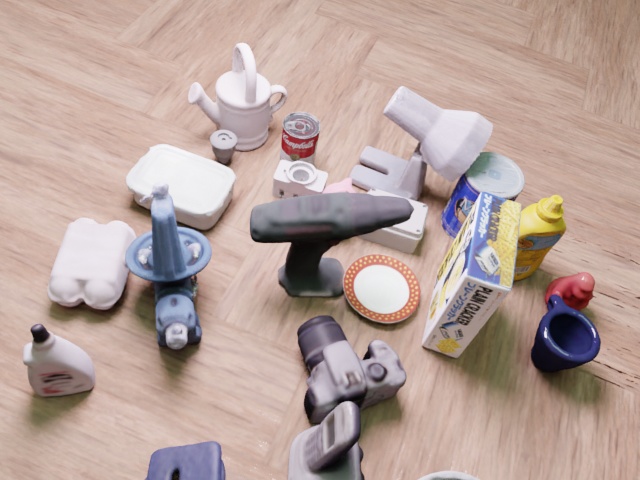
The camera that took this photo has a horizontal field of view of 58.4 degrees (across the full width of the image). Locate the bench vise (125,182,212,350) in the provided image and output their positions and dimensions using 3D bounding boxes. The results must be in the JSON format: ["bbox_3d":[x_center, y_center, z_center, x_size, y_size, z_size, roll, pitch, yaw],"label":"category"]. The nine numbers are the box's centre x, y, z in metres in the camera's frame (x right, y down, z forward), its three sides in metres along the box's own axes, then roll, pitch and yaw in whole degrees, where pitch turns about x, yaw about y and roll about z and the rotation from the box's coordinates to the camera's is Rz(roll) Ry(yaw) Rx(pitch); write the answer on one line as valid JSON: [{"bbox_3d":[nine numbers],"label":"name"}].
[{"bbox_3d":[-0.197,0.037,0.799,0.122,0.220,0.207,-22,61,-23],"label":"bench vise"}]

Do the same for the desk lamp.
[{"bbox_3d":[0.172,-0.159,1.006,0.203,0.213,0.118,23,54,7],"label":"desk lamp"}]

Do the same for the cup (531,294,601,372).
[{"bbox_3d":[0.364,0.153,0.889,0.092,0.095,0.117,0,55,-10],"label":"cup"}]

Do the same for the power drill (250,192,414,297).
[{"bbox_3d":[0.008,0.003,0.865,0.230,0.208,0.075,1,54,-9],"label":"power drill"}]

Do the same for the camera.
[{"bbox_3d":[0.034,0.170,0.817,0.143,0.101,0.136,-14,58,-19],"label":"camera"}]

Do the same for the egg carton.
[{"bbox_3d":[-0.341,0.035,0.868,0.107,0.069,0.150,5,54,-6],"label":"egg carton"}]

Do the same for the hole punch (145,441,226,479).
[{"bbox_3d":[-0.166,0.306,0.691,0.101,0.091,0.108,1,54,-9],"label":"hole punch"}]

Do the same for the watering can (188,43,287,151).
[{"bbox_3d":[-0.145,-0.261,1.037,0.173,0.194,0.100,-32,65,-27],"label":"watering can"}]

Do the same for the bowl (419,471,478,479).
[{"bbox_3d":[0.160,0.379,0.704,0.167,0.075,0.167,5,54,-6],"label":"bowl"}]

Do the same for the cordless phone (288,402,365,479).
[{"bbox_3d":[0.014,0.280,0.682,0.094,0.185,0.147,1,54,-8],"label":"cordless phone"}]

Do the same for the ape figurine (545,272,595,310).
[{"bbox_3d":[0.420,0.087,0.948,0.078,0.092,0.076,4,54,-7],"label":"ape figurine"}]

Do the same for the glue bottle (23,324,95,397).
[{"bbox_3d":[-0.337,0.149,0.723,0.078,0.173,0.037,-9,56,-15],"label":"glue bottle"}]

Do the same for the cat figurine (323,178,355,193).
[{"bbox_3d":[0.014,-0.047,0.958,0.128,0.118,0.067,-31,65,-27],"label":"cat figurine"}]
